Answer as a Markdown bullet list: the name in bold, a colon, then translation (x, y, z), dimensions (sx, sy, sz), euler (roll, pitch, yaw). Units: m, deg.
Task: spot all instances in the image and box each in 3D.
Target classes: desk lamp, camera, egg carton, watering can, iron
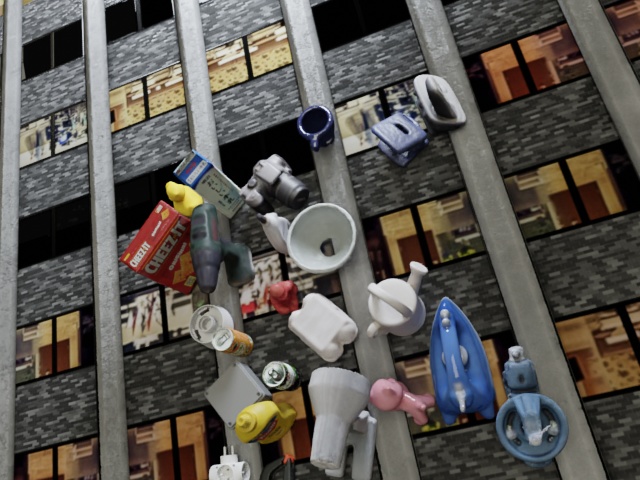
- **desk lamp**: translation (0.043, 0.359, 1.105), dimensions (0.117, 0.214, 0.203), euler (0, 72, 20)
- **camera**: translation (-0.106, -0.123, 1.388), dimensions (0.136, 0.101, 0.143), euler (36, 86, 26)
- **egg carton**: translation (0.007, 0.189, 1.257), dimensions (0.150, 0.069, 0.107), euler (36, 86, 26)
- **watering can**: translation (0.152, 0.123, 1.160), dimensions (0.100, 0.194, 0.173), euler (13, 76, 23)
- **iron**: translation (0.261, 0.222, 1.117), dimensions (0.118, 0.142, 0.258), euler (-14, 68, 14)

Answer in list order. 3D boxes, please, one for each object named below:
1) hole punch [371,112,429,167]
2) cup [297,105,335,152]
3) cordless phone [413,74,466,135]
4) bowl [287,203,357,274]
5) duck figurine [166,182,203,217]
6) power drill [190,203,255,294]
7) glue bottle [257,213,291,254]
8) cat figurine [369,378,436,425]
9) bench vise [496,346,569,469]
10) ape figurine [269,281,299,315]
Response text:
- **hole punch**: translation (0.186, -0.245, 1.334), dimensions (0.101, 0.091, 0.108), euler (-44, 64, 0)
- **cup**: translation (0.001, -0.257, 1.401), dimensions (0.091, 0.095, 0.118), euler (-6, 70, 17)
- **cordless phone**: translation (0.259, -0.334, 1.287), dimensions (0.094, 0.185, 0.147), euler (-26, 65, 9)
- **bowl**: translation (0.012, 0.005, 1.317), dimensions (0.167, 0.075, 0.167), euler (-6, 70, 17)
- **duck figurine**: translation (-0.358, -0.112, 1.481), dimensions (0.077, 0.086, 0.104), euler (-46, 64, -1)
- **power drill**: translation (-0.229, 0.037, 1.315), dimensions (0.075, 0.209, 0.229), euler (-21, 66, 12)
- **glue bottle**: translation (-0.105, -0.027, 1.314), dimensions (0.037, 0.173, 0.078), euler (-8, 69, 17)
- **cat figurine**: translation (0.155, 0.315, 1.135), dimensions (0.127, 0.118, 0.067), euler (16, 78, 24)
- **bench vise**: translation (0.356, 0.297, 1.014), dimensions (0.121, 0.220, 0.207), euler (-28, 65, 8)
- **ape figurine**: translation (-0.086, 0.125, 1.300), dimensions (0.076, 0.092, 0.078), euler (30, 84, 26)
